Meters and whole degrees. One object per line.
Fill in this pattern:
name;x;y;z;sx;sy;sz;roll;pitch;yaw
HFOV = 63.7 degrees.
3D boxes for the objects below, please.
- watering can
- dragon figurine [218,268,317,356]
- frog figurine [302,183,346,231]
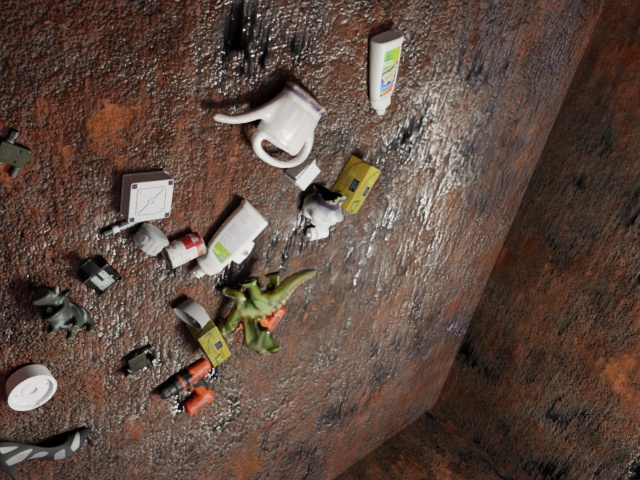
watering can;-0.111;-0.318;1.350;0.224;0.105;0.344;-57;144;4
dragon figurine;-0.169;0.229;1.582;0.123;0.408;0.243;-10;89;-60
frog figurine;0.005;-0.084;1.667;0.137;0.125;0.156;10;126;-15
